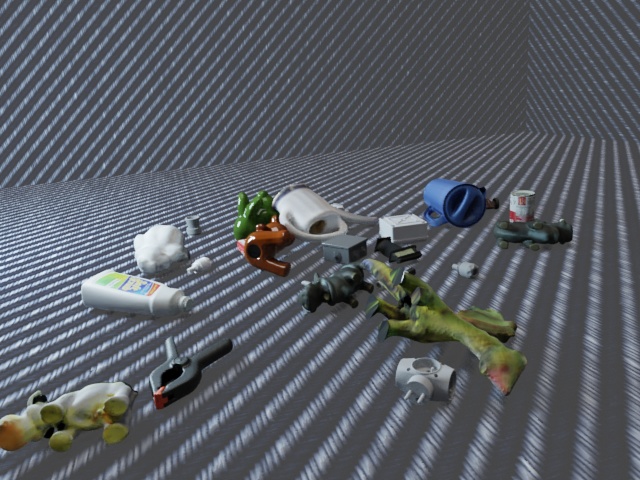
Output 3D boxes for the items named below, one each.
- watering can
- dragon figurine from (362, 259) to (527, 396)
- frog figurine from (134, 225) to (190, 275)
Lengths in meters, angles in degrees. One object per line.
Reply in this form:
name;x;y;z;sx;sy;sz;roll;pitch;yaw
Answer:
watering can;0.005;-0.077;1.540;0.350;0.102;0.227;-13;47;-45
dragon figurine;0.216;0.126;0.890;0.242;0.121;0.416;18;15;-11
frog figurine;-0.422;0.024;1.326;0.138;0.122;0.160;21;11;14
